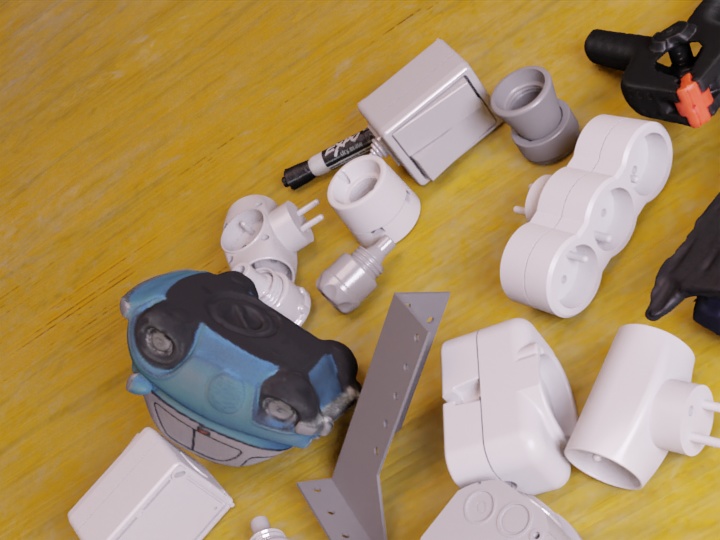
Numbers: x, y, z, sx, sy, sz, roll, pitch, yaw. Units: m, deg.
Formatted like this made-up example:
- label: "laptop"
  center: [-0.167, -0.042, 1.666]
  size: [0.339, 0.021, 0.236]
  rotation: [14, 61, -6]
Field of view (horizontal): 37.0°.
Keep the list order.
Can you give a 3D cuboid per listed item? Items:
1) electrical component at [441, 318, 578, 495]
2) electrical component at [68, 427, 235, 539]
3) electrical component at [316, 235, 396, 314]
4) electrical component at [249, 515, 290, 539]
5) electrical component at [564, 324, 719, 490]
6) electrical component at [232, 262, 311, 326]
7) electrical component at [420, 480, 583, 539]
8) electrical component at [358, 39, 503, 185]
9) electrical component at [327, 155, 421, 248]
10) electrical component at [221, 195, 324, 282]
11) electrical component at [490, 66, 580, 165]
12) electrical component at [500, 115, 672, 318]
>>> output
- label: "electrical component"
  center: [0.085, 0.078, 0.604]
  size: [0.059, 0.053, 0.095]
  rotation: [-21, 44, 24]
- label: "electrical component"
  center: [-0.144, 0.161, 0.710]
  size: [0.096, 0.061, 0.061]
  rotation: [-48, 41, -7]
- label: "electrical component"
  center: [0.000, 0.000, 0.757]
  size: [0.061, 0.035, 0.035]
  rotation: [-45, 40, -6]
- label: "electrical component"
  center: [-0.053, 0.173, 0.647]
  size: [0.035, 0.035, 0.061]
  rotation: [-38, 38, 5]
- label: "electrical component"
  center: [0.156, 0.074, 0.557]
  size: [0.079, 0.044, 0.077]
  rotation: [9, 61, 43]
- label: "electrical component"
  center: [-0.069, 0.018, 0.774]
  size: [0.048, 0.062, 0.048]
  rotation: [-22, 44, 23]
- label: "electrical component"
  center: [0.073, 0.152, 0.551]
  size: [0.080, 0.051, 0.080]
  rotation: [-22, 44, 23]
- label: "electrical component"
  center: [0.048, -0.110, 0.793]
  size: [0.096, 0.061, 0.061]
  rotation: [-39, 40, 5]
- label: "electrical component"
  center: [0.009, -0.051, 0.784]
  size: [0.055, 0.047, 0.055]
  rotation: [-22, 44, 23]
- label: "electrical component"
  center: [-0.062, -0.027, 0.823]
  size: [0.079, 0.044, 0.077]
  rotation: [-31, 41, 14]
- label: "electrical component"
  center: [0.121, -0.105, 0.735]
  size: [0.045, 0.055, 0.045]
  rotation: [-22, 44, 23]
- label: "electrical component"
  center: [0.129, -0.039, 0.673]
  size: [0.074, 0.052, 0.138]
  rotation: [19, 69, 47]
